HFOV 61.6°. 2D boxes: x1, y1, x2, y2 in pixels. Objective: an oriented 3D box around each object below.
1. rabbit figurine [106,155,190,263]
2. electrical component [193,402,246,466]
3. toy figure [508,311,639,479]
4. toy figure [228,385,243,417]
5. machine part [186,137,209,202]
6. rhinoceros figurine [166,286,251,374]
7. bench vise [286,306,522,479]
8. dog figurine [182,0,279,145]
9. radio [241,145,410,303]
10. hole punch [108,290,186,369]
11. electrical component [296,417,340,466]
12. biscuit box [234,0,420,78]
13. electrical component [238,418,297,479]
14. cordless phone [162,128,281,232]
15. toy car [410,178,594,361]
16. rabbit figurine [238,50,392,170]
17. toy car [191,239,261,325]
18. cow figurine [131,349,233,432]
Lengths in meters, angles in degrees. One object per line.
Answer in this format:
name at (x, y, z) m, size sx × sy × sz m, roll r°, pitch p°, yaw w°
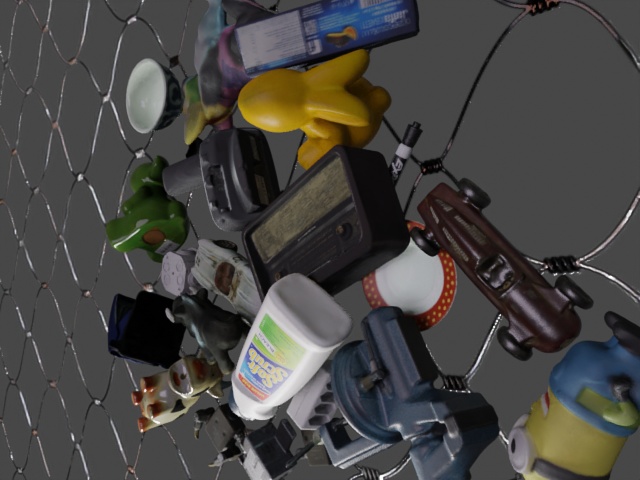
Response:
rabbit figurine at (-0.284, -0.074, 0.906) m, size 0.159 × 0.121 × 0.170 m, roll -45°, pitch 49°, yaw 30°
electrical component at (-0.160, 0.308, 0.857) m, size 0.102 × 0.045 × 0.078 m, roll 54°, pitch 125°, yaw 25°
toy figure at (0.238, 0.155, 0.477) m, size 0.089 × 0.082 × 0.180 m, roll 42°, pitch 116°, yaw 34°
toy figure at (-0.081, 0.190, 0.774) m, size 0.154 × 0.064 × 0.058 m, roll -55°, pitch 22°, yaw 24°
machine part at (-0.166, -0.105, 0.848) m, size 0.139 × 0.039 × 0.084 m, roll 51°, pitch 128°, yaw 26°
rhinoceros figurine at (-0.169, 0.126, 0.801) m, size 0.190 × 0.073 × 0.112 m, roll 11°, pitch 142°, yaw 57°
bench vise at (0.073, 0.202, 0.593) m, size 0.240 × 0.129 × 0.224 m, roll -45°, pitch 66°, yaw 39°
dog figurine at (-0.122, -0.225, 0.761) m, size 0.192 × 0.108 × 0.219 m, roll 36°, pitch 119°, yaw 31°
radio at (-0.001, -0.002, 0.665) m, size 0.229 × 0.073 × 0.131 m, roll -38°, pitch 62°, yaw 44°
hole punch at (-0.298, 0.151, 0.913) m, size 0.092 × 0.142 × 0.116 m, roll -2°, pitch 66°, yaw 40°
electrical component at (-0.002, 0.272, 0.732) m, size 0.094 × 0.021 × 0.063 m, roll -25°, pitch 76°, yaw 40°
biscuit box at (0.010, -0.237, 0.611) m, size 0.203 × 0.063 × 0.059 m, roll -11°, pitch 102°, yaw 13°
electrical component at (-0.070, 0.303, 0.759) m, size 0.075 × 0.048 × 0.119 m, roll 51°, pitch 140°, yaw 26°
cordless phone at (-0.154, -0.074, 0.777) m, size 0.184 × 0.088 × 0.146 m, roll -17°, pitch 82°, yaw 26°
toy car at (0.171, 0.024, 0.533) m, size 0.089 × 0.053 × 0.202 m, roll -47°, pitch 67°, yaw 23°
rabbit figurine at (-0.007, -0.147, 0.616) m, size 0.162 × 0.173 × 0.121 m, roll -4°, pitch 86°, yaw 46°
toy car at (-0.121, 0.062, 0.803) m, size 0.202 × 0.056 × 0.073 m, roll 31°, pitch 112°, yaw 37°
cow figurine at (-0.226, 0.243, 0.878) m, size 0.195 × 0.127 × 0.085 m, roll -49°, pitch 60°, yaw 48°
